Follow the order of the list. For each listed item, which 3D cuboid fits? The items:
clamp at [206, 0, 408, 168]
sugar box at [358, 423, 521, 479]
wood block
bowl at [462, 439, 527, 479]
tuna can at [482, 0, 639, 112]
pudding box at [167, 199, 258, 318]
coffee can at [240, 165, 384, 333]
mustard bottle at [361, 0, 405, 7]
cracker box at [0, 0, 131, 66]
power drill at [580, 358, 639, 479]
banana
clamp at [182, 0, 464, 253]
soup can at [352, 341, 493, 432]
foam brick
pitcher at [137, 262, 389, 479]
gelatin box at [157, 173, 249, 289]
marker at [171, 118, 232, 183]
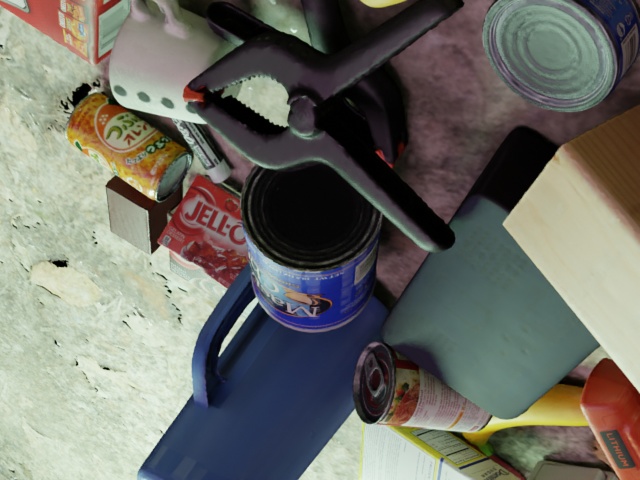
[{"bbox_3d":[0.008,-0.122,0.732,0.171,0.039,0.120,42,153,-14],"label":"clamp"},{"bbox_3d":[0.107,0.224,0.983,0.176,0.048,0.093,27,121,47],"label":"sugar box"},{"bbox_3d":[0.213,0.031,0.597,0.206,0.090,0.090,54,151,17],"label":"wood block"},{"bbox_3d":[0.144,0.266,1.060,0.162,0.055,0.162,28,147,20],"label":"bowl"},{"bbox_3d":[0.137,-0.116,0.608,0.086,0.033,0.086,27,146,20],"label":"tuna can"},{"bbox_3d":[-0.092,0.018,1.011,0.113,0.039,0.090,29,146,17],"label":"pudding box"},{"bbox_3d":[-0.005,0.001,0.810,0.103,0.102,0.140,32,162,12],"label":"coffee can"},{"bbox_3d":[0.078,-0.186,0.558,0.192,0.058,0.096,-3,124,48],"label":"mustard bottle"},{"bbox_3d":[-0.226,-0.252,0.783,0.214,0.072,0.164,34,147,12],"label":"cracker box"},{"bbox_3d":[0.280,0.127,0.738,0.188,0.057,0.184,1,132,46],"label":"power drill"},{"bbox_3d":[0.170,0.146,0.904,0.069,0.037,0.198,22,155,-17],"label":"banana"},{"bbox_3d":[0.002,-0.094,0.693,0.210,0.036,0.165,20,119,26],"label":"clamp"},{"bbox_3d":[0.087,0.123,0.884,0.102,0.068,0.069,9,158,-25],"label":"soup can"},{"bbox_3d":[-0.166,-0.034,1.010,0.051,0.053,0.078,31,147,14],"label":"foam brick"},{"bbox_3d":[-0.049,0.135,0.915,0.149,0.242,0.145,35,154,7],"label":"pitcher"},{"bbox_3d":[-0.088,-0.006,0.943,0.089,0.073,0.030,33,-173,10],"label":"gelatin box"},{"bbox_3d":[-0.114,-0.100,0.905,0.020,0.020,0.121,-2,130,47],"label":"marker"}]
